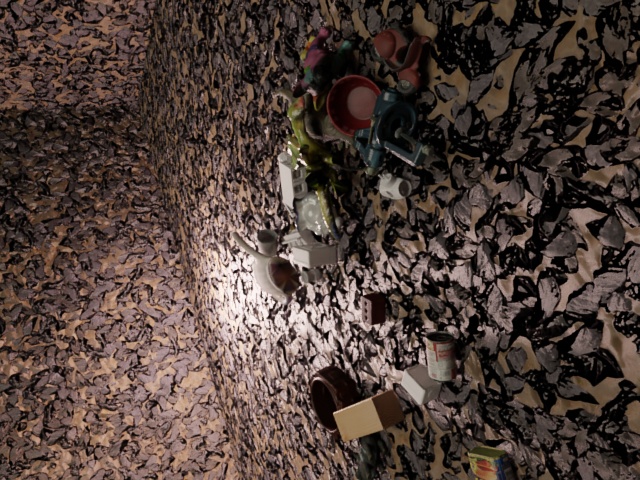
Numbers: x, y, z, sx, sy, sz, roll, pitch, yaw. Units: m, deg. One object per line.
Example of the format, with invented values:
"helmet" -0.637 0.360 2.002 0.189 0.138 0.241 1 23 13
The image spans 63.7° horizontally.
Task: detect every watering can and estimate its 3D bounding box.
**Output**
"watering can" -0.201 0.104 1.947 0.345 0.105 0.222 57 149 -10

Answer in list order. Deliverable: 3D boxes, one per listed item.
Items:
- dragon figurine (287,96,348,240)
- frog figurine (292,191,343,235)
"dragon figurine" -0.027 -0.213 1.506 0.247 0.123 0.402 -133 30 -55
"frog figurine" 0.005 -0.082 1.621 0.159 0.123 0.136 7 99 22
